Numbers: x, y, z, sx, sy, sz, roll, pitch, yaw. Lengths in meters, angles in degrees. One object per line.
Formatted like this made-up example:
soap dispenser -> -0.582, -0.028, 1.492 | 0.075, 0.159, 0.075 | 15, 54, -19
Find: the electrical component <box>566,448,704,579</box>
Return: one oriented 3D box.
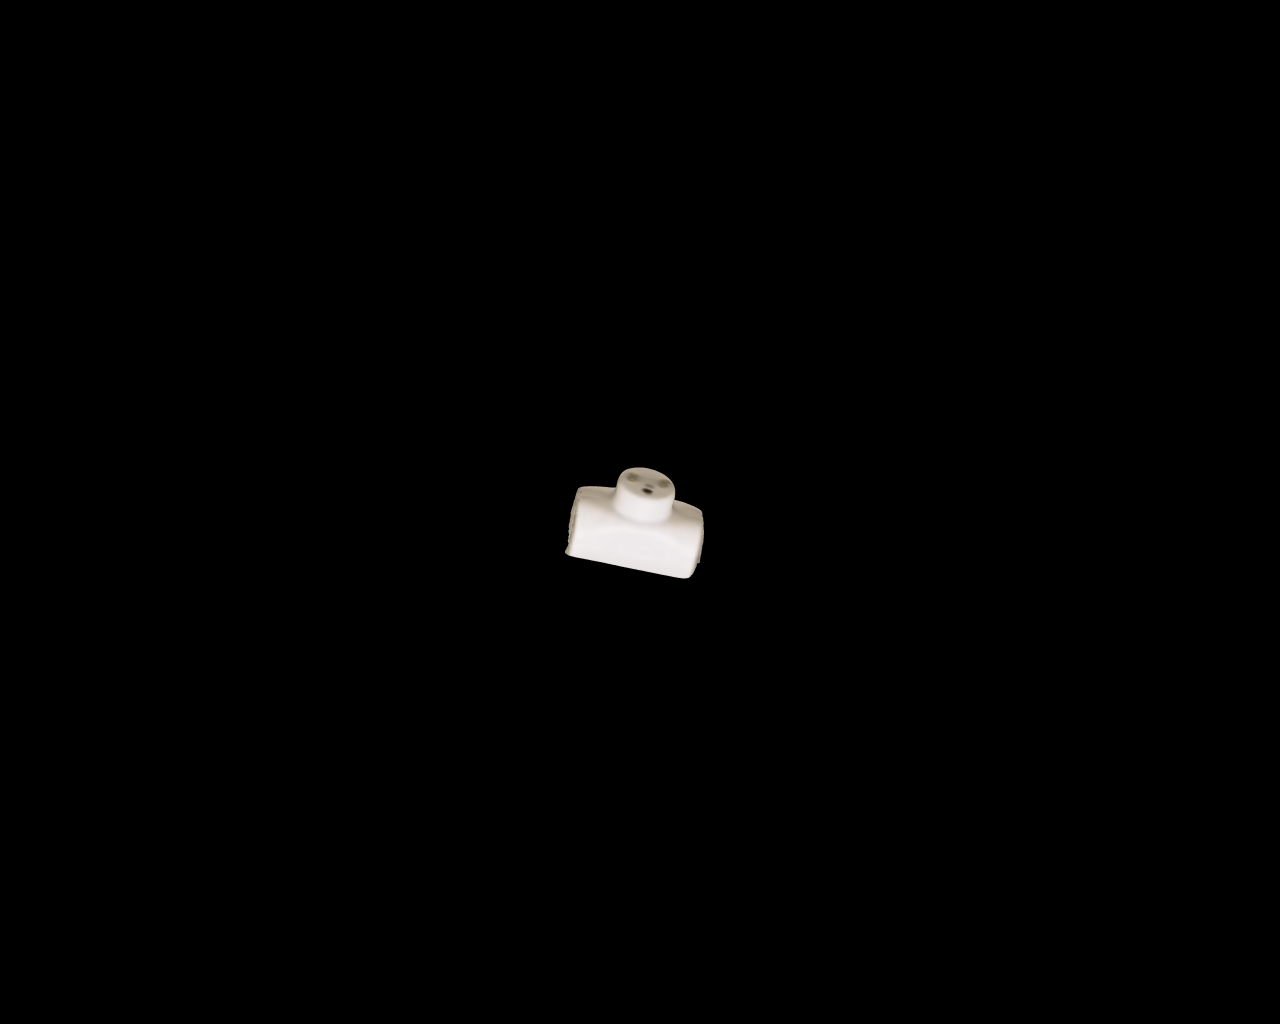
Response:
electrical component -> 0.001, -0.003, 0.650 | 0.077, 0.079, 0.044 | 11, 30, -7
